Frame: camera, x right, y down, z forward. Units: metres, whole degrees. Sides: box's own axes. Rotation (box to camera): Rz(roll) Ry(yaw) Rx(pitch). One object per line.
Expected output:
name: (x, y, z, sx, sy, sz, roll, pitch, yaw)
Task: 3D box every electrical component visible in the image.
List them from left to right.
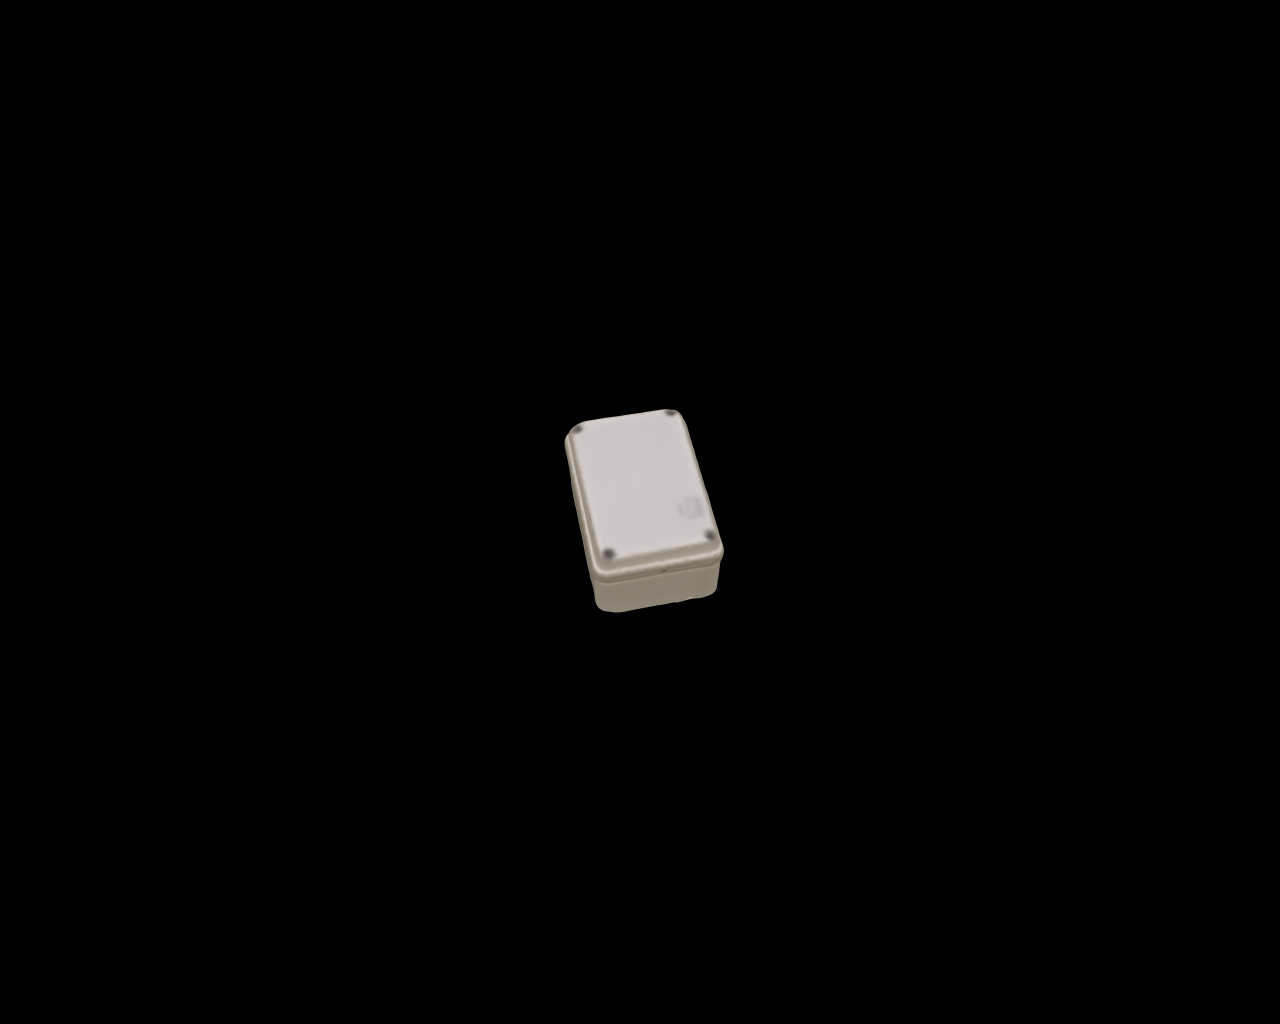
electrical component: (0.001, -0.003, 0.650, 0.078, 0.113, 0.057, -9, -36, -7)
